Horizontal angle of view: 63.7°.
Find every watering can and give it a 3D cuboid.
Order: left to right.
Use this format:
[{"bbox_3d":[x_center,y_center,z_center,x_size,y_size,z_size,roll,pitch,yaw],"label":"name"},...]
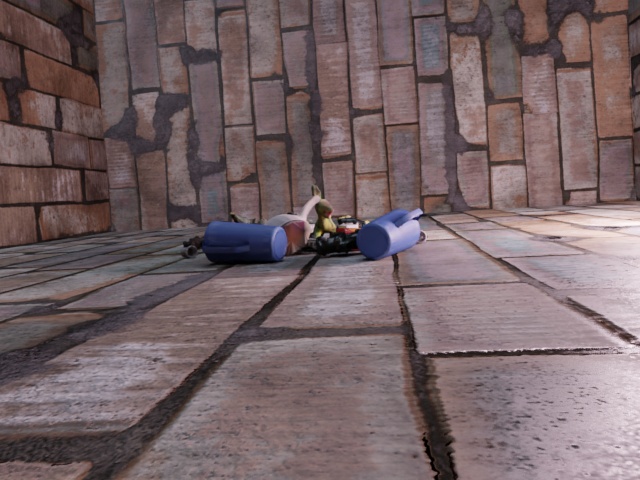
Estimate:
[{"bbox_3d":[-0.101,-0.050,1.797,0.351,0.102,0.225,-37,24,-17],"label":"watering can"}]

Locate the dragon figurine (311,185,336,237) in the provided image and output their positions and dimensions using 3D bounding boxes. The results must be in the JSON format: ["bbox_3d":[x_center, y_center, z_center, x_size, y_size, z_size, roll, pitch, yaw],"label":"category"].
[{"bbox_3d":[0.006,-0.105,2.094,0.122,0.241,0.412,-9,7,-8],"label":"dragon figurine"}]

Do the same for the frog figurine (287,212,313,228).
[{"bbox_3d":[-0.092,-0.060,2.550,0.136,0.125,0.157,-12,-39,44],"label":"frog figurine"}]
